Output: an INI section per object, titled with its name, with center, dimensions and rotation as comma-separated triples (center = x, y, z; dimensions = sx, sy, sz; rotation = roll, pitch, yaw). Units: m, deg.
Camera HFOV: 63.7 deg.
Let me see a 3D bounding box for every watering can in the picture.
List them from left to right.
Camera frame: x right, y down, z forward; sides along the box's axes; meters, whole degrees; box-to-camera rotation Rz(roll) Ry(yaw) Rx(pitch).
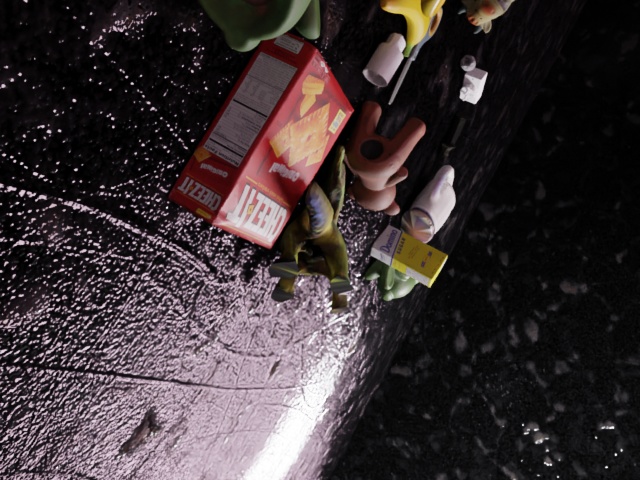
[watering can]
center = 0.329, -0.072, 1.537
dimensions = 0.228, 0.105, 0.339
rotation = -50, 157, -27

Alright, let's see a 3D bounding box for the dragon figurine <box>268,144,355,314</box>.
[dragon figurine]
center = 0.002, -0.039, 0.776
dimensions = 0.401, 0.122, 0.248
rotation = 99, -1, -57
